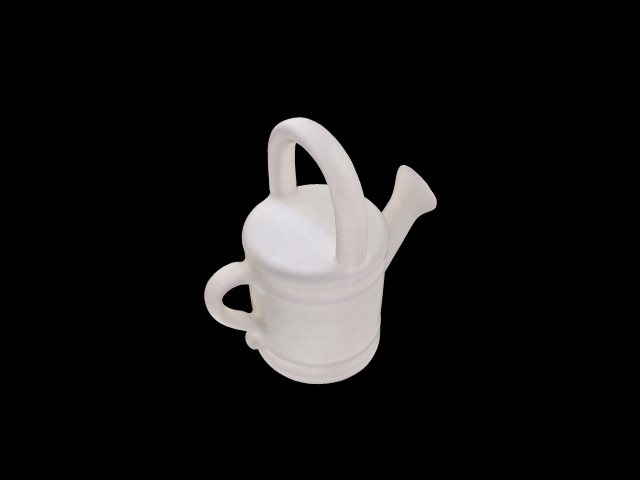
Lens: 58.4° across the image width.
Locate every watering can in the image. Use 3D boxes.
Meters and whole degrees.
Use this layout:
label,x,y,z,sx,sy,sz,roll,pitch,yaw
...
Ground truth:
label,x,y,z,sx,sy,sz,roll,pitch,yaw
watering can,0.002,0.000,0.401,0.100,0.194,0.173,26,49,26
